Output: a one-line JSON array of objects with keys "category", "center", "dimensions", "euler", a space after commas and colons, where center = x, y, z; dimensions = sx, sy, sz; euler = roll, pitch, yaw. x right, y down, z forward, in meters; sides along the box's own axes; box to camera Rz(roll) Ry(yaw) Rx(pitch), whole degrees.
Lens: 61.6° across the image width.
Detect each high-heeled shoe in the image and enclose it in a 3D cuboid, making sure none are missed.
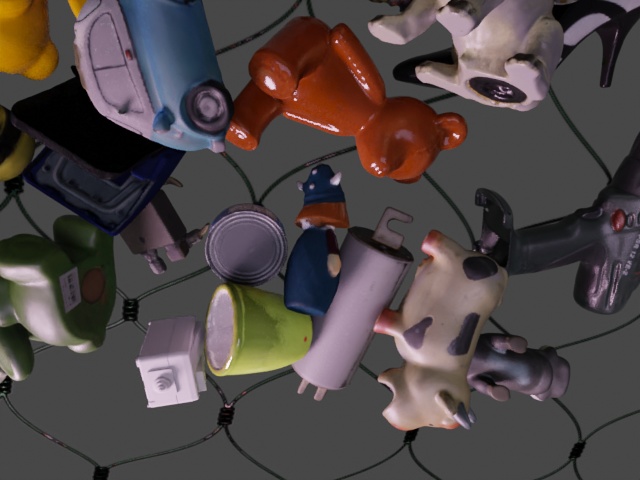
[{"category": "high-heeled shoe", "center": [0.193, -0.213, 0.502], "dimensions": [0.249, 0.086, 0.145], "euler": [-2, 105, -8]}]

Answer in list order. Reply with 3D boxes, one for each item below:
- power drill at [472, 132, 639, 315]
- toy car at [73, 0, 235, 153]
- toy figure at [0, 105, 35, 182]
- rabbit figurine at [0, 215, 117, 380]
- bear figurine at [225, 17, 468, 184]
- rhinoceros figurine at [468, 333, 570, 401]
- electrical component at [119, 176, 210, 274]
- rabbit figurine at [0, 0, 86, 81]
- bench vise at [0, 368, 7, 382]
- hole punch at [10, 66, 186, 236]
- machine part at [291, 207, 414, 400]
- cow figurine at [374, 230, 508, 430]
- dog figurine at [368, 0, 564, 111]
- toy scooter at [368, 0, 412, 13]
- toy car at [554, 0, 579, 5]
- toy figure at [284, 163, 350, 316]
[{"category": "power drill", "center": [0.276, -0.026, 0.586], "dimensions": [0.207, 0.086, 0.231], "euler": [-6, 114, -12]}, {"category": "toy car", "center": [-0.133, -0.138, 0.412], "dimensions": [0.103, 0.109, 0.161], "euler": [-21, 121, -15]}, {"category": "toy figure", "center": [-0.315, -0.106, 0.436], "dimensions": [0.089, 0.180, 0.082], "euler": [33, 76, 17]}, {"category": "rabbit figurine", "center": [-0.298, 0.050, 0.542], "dimensions": [0.170, 0.121, 0.158], "euler": [4, 119, 12]}, {"category": "bear figurine", "center": [0.027, -0.106, 0.495], "dimensions": [0.196, 0.132, 0.120], "euler": [39, 144, -11]}, {"category": "rhinoceros figurine", "center": [0.193, 0.141, 0.620], "dimensions": [0.190, 0.112, 0.073], "euler": [12, 80, 3]}, {"category": "electrical component", "center": [-0.165, -0.021, 0.552], "dimensions": [0.078, 0.045, 0.102], "euler": [-20, 112, 32]}, {"category": "rabbit figurine", "center": [-0.234, -0.221, 0.424], "dimensions": [0.162, 0.122, 0.173], "euler": [31, 105, -22]}, {"category": "bench vise", "center": [-0.377, 0.161, 0.486], "dimensions": [0.129, 0.241, 0.223], "euler": [-24, 154, -5]}, {"category": "hole punch", "center": [-0.194, -0.080, 0.485], "dimensions": [0.142, 0.116, 0.092], "euler": [30, 135, 8]}, {"category": "machine part", "center": [0.032, 0.075, 0.590], "dimensions": [0.079, 0.079, 0.243], "euler": [20, 108, -13]}, {"category": "cow figurine", "center": [0.123, 0.101, 0.541], "dimensions": [0.127, 0.085, 0.195], "euler": [28, 86, 24]}, {"category": "dog figurine", "center": [0.147, -0.216, 0.414], "dimensions": [0.172, 0.121, 0.190], "euler": [25, 88, -46]}, {"category": "toy scooter", "center": [0.105, -0.272, 0.471], "dimensions": [0.135, 0.075, 0.184], "euler": [34, 99, -18]}, {"category": "toy car", "center": [0.211, -0.303, 0.446], "dimensions": [0.056, 0.073, 0.201], "euler": [2, 91, 22]}, {"category": "toy figure", "center": [-0.003, -0.002, 0.550], "dimensions": [0.064, 0.057, 0.154], "euler": [6, 73, 14]}]
